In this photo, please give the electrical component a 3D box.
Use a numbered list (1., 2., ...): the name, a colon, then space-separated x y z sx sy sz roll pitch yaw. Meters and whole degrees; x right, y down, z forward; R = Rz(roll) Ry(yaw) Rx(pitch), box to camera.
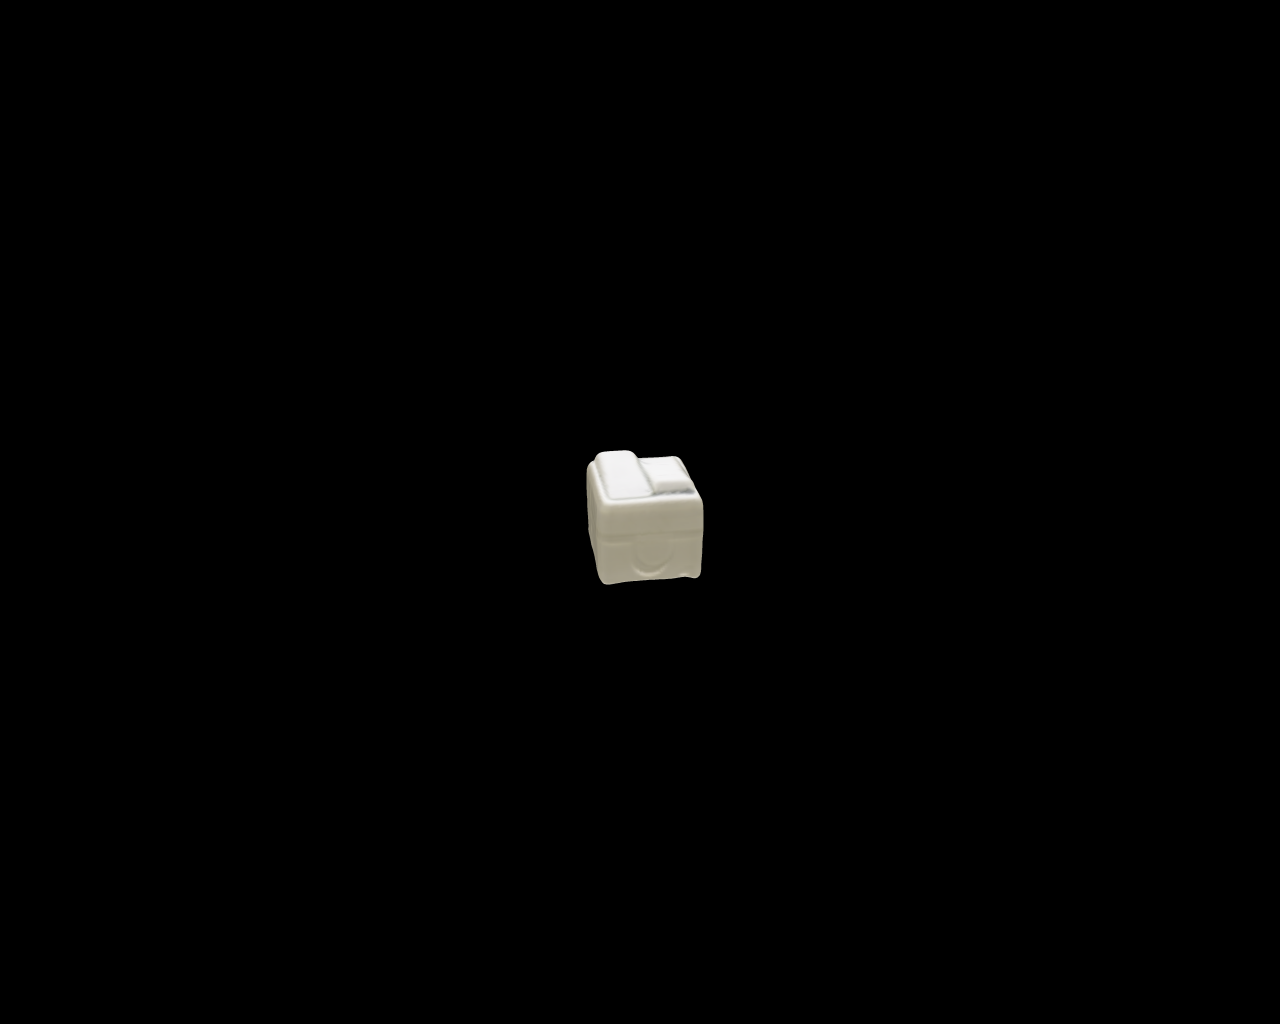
1. electrical component: 0.001 -0.003 0.650 0.062 0.061 0.096 -3 22 -7
